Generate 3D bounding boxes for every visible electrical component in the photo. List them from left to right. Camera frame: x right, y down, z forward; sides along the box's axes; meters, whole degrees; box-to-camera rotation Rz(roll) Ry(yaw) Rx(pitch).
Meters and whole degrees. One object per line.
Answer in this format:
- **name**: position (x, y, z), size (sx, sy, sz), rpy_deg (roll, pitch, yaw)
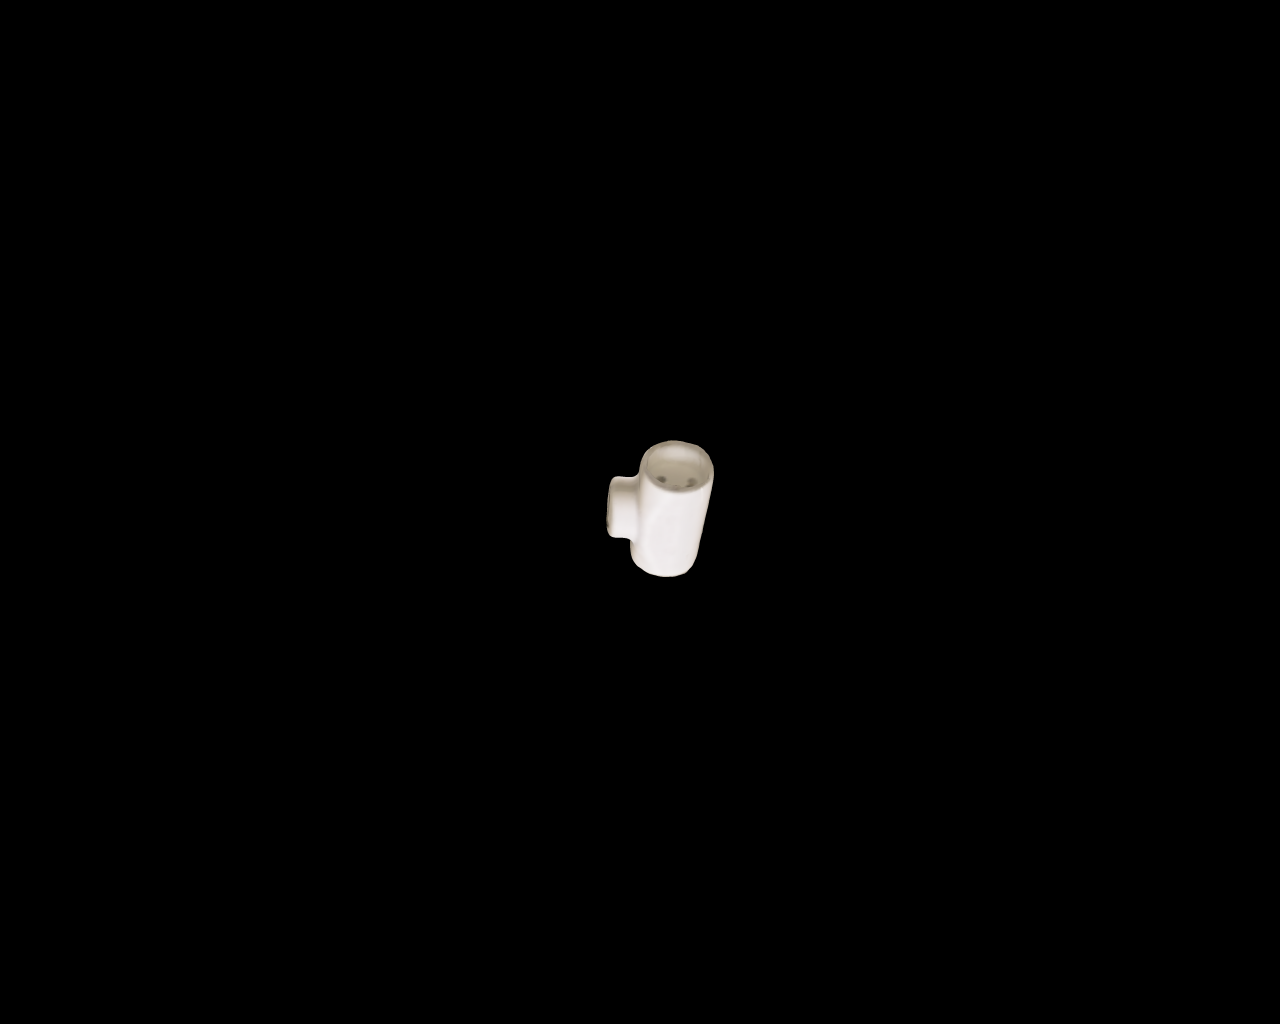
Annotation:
- **electrical component**: position (0.001, -0.003, 0.650), size (0.079, 0.044, 0.077), rpy_deg (4, -43, -4)
